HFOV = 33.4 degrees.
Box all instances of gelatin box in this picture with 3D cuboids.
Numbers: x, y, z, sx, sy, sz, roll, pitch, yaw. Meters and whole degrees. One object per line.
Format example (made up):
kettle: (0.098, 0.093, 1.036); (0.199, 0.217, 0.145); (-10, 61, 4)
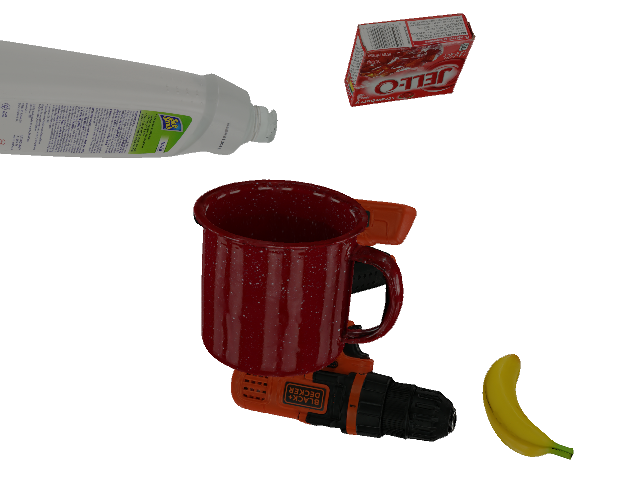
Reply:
gelatin box: (0.068, -0.140, 0.834); (0.089, 0.030, 0.073); (-8, -25, -12)

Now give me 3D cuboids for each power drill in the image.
power drill: (0.027, 0.061, 0.854); (0.184, 0.187, 0.057); (8, -2, 12)

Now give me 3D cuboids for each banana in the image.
banana: (0.215, 0.185, 1.190); (0.069, 0.037, 0.198); (10, 25, -14)

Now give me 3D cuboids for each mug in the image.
mug: (-0.012, 0.023, 0.578); (0.117, 0.081, 0.093); (11, 24, 14)

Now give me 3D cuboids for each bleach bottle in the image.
bleach bottle: (-0.162, -0.104, 0.880); (0.250, 0.068, 0.103); (5, -31, -19)

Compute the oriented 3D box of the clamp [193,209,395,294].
clamp: (-0.025, 0.024, 1.067); (0.210, 0.036, 0.164); (10, 29, -10)
